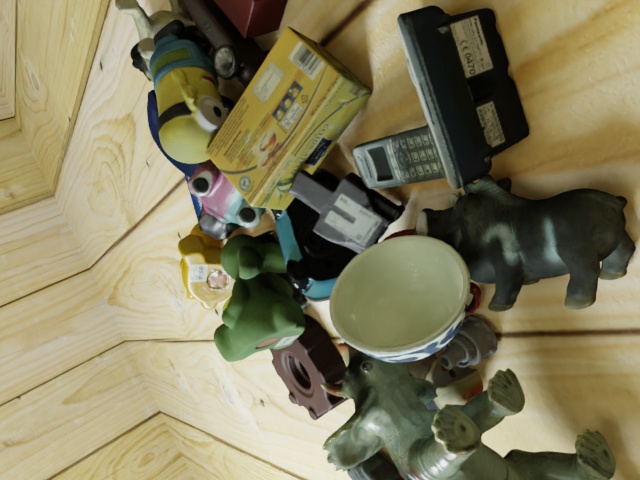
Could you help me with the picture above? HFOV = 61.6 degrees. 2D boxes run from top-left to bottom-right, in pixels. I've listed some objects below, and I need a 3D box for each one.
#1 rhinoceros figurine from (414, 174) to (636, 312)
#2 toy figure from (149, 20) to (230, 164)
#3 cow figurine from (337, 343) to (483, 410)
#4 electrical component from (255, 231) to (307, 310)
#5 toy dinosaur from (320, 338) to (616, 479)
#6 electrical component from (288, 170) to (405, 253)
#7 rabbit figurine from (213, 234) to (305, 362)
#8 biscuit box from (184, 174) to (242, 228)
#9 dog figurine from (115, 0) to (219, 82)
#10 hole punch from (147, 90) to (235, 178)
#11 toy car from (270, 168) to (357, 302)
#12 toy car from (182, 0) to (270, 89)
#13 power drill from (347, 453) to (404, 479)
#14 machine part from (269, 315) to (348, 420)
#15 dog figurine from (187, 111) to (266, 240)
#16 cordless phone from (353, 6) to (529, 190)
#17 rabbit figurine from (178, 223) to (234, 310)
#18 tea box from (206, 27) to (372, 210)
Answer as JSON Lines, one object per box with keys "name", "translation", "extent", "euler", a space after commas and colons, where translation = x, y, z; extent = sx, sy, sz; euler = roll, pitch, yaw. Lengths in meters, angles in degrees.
{"name": "rhinoceros figurine", "translation": [0.159, -0.001, 0.456], "extent": [0.190, 0.073, 0.112], "euler": [-1, 114, 56]}
{"name": "toy figure", "translation": [-0.161, -0.175, 0.649], "extent": [0.089, 0.082, 0.180], "euler": [-39, 62, 33]}
{"name": "cow figurine", "translation": [0.112, 0.172, 0.649], "extent": [0.195, 0.085, 0.127], "euler": [-15, 94, 57]}
{"name": "electrical component", "translation": [-0.074, 0.068, 0.873], "extent": [0.134, 0.058, 0.114], "euler": [52, 149, 19]}
{"name": "toy dinosaur", "translation": [0.160, 0.233, 0.509], "extent": [0.405, 0.131, 0.192], "euler": [42, 139, 2]}
{"name": "electrical component", "translation": [0.025, -0.034, 0.591], "extent": [0.119, 0.048, 0.074], "euler": [30, 108, 6]}
{"name": "rabbit figurine", "translation": [-0.097, 0.063, 0.748], "extent": [0.170, 0.121, 0.159], "euler": [66, 152, 21]}
{"name": "biscuit box", "translation": [-0.189, -0.106, 0.906], "extent": [0.059, 0.063, 0.202], "euler": [23, 131, 49]}
{"name": "dog figurine", "translation": [-0.211, -0.268, 0.804], "extent": [0.172, 0.121, 0.190], "euler": [61, 163, 9]}
{"name": "hole punch", "translation": [-0.192, -0.156, 0.757], "extent": [0.116, 0.092, 0.142], "euler": [23, 156, -6]}
{"name": "toy car", "translation": [-0.001, -0.002, 0.673], "extent": [0.103, 0.109, 0.161], "euler": [93, 154, -78]}
{"name": "toy car", "translation": [-0.126, -0.262, 0.662], "extent": [0.202, 0.089, 0.053], "euler": [53, 130, 13]}
{"name": "power drill", "translation": [0.130, 0.457, 0.844], "extent": [0.232, 0.086, 0.207], "euler": [36, 144, 39]}
{"name": "machine part", "translation": [-0.021, 0.214, 0.906], "extent": [0.180, 0.056, 0.179], "euler": [34, 137, 39]}
{"name": "dog figurine", "translation": [-0.114, -0.088, 0.770], "extent": [0.108, 0.191, 0.219], "euler": [28, 177, -7]}
{"name": "cordless phone", "translation": [0.078, -0.116, 0.486], "extent": [0.184, 0.089, 0.146], "euler": [-2, 112, 61]}
{"name": "rabbit figurine", "translation": [-0.203, 0.038, 1.004], "extent": [0.173, 0.122, 0.162], "euler": [-122, 29, -51]}
{"name": "tea box", "translation": [-0.037, -0.126, 0.585], "extent": [0.098, 0.068, 0.169], "euler": [50, 115, 23]}
